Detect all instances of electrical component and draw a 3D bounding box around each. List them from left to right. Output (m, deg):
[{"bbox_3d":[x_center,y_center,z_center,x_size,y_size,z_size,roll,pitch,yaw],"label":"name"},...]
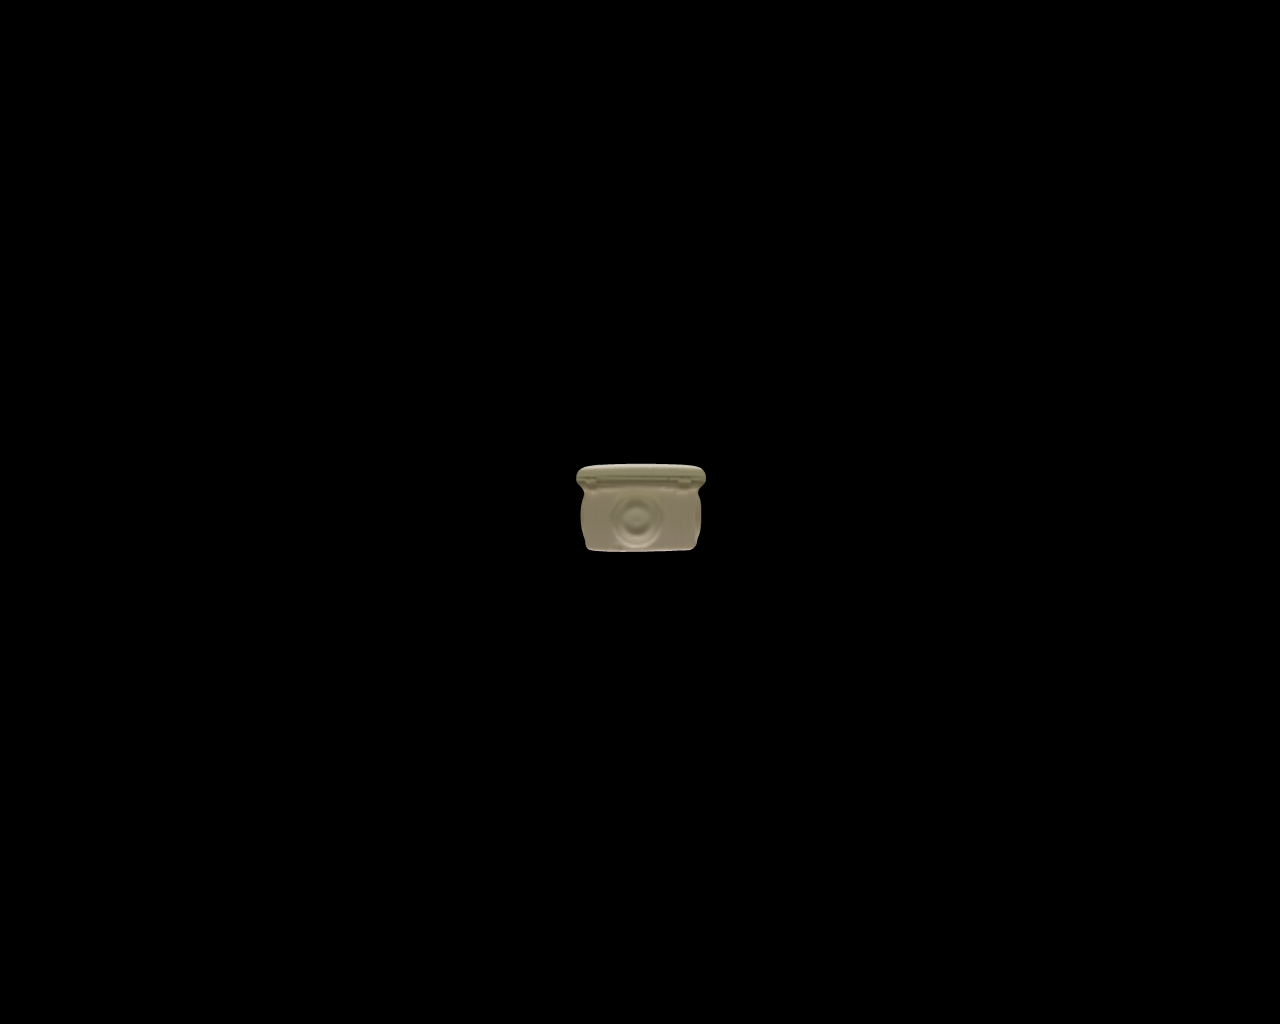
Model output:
[{"bbox_3d":[0.001,-0.003,0.650,0.080,0.051,0.080,0,0,0],"label":"electrical component"}]
